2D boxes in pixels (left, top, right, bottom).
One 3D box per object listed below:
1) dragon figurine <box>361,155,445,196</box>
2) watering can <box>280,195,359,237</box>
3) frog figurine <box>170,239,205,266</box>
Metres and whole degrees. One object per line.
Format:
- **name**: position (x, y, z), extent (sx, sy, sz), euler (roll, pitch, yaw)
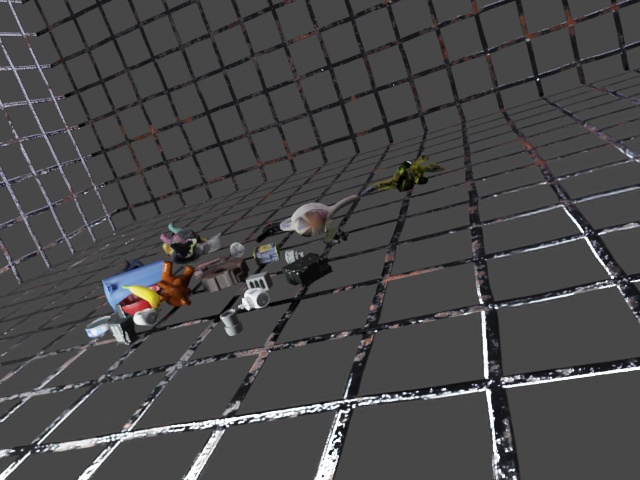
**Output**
- **dragon figurine**: position (0.353, -0.261, 2.238), extent (0.411, 0.122, 0.242), euler (-19, -2, -3)
- **watering can**: position (0.006, -0.103, 2.054), extent (0.348, 0.103, 0.227), euler (-20, 16, -3)
- **frog figurine**: position (-0.570, 0.064, 2.255), extent (0.138, 0.124, 0.157), euler (-30, -20, -8)
